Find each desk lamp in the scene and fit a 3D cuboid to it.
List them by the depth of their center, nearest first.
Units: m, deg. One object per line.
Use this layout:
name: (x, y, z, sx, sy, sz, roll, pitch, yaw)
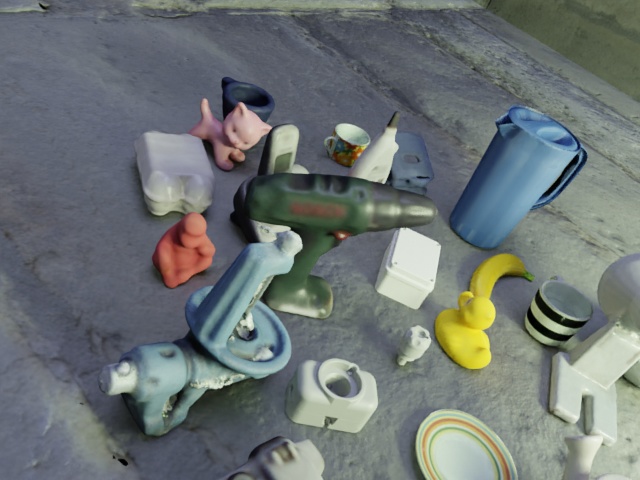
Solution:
desk lamp: (0.431, 0.141, 0.801, 0.118, 0.213, 0.203, 29, 37, 5)

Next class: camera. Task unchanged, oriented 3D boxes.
camera: (-0.034, 0.255, 0.495, 0.144, 0.101, 0.136, -14, 52, -40)

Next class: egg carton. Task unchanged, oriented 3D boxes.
egg carton: (-0.213, -0.099, 0.840, 0.107, 0.069, 0.150, 0, 44, -29)

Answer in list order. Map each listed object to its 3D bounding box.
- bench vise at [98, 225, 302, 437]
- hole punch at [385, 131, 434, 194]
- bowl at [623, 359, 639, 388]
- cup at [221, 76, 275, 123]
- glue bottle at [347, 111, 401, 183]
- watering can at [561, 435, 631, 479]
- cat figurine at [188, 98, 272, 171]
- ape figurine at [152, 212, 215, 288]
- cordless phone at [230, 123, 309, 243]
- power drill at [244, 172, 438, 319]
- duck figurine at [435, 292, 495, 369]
bench vise: (-0.096, 0.093, 0.554, 0.121, 0.219, 0.208, 35, 38, 13)
hole punch: (0.163, -0.145, 1.090, 0.109, 0.091, 0.101, -4, 46, -33)
bowl: (0.525, 0.189, 0.913, 0.168, 0.074, 0.167, 16, 38, -13)
cup: (-0.143, -0.222, 1.005, 0.117, 0.095, 0.092, 44, 41, 23)
glue bottle: (0.101, -0.147, 0.990, 0.078, 0.173, 0.037, -12, 50, -38)
watering can: (0.299, 0.282, 0.575, 0.101, 0.194, 0.172, -15, 52, -40)
cat figurine: (-0.148, -0.183, 0.937, 0.127, 0.117, 0.067, 31, 38, 7)
ape figurine: (-0.169, 0.004, 0.724, 0.078, 0.092, 0.076, 7, 41, -22)
cordless phone: (-0.045, -0.088, 0.827, 0.094, 0.185, 0.148, 39, 39, 18)
power drill: (0.007, 0.003, 0.729, 0.230, 0.208, 0.075, 13, 39, -16)
duck figurine: (0.216, 0.121, 0.808, 0.078, 0.086, 0.104, 5, 42, -25)
